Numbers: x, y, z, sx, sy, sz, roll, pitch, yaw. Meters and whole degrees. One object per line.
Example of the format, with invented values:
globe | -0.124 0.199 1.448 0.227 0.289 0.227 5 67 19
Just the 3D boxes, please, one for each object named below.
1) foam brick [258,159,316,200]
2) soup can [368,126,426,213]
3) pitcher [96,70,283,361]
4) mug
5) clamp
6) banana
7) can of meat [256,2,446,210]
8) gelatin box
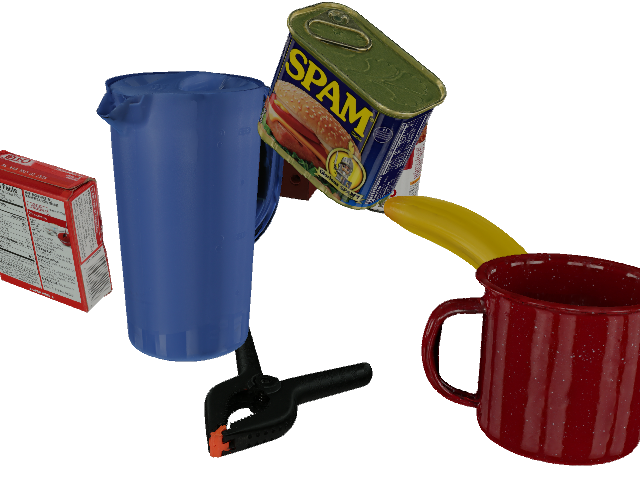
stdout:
foam brick | -0.043 -0.088 1.309 0.078 0.053 0.051 9 30 16
soup can | 0.070 -0.087 1.088 0.068 0.102 0.068 4 30 -2
pitcher | -0.108 -0.026 0.935 0.149 0.243 0.145 1 17 0
mug | 0.108 0.057 0.524 0.117 0.081 0.093 2 15 -2
clamp | -0.047 0.158 1.096 0.165 0.036 0.209 11 27 15
banana | 0.124 0.014 0.844 0.069 0.037 0.198 -16 42 -20
can of meat | 0.014 -0.080 0.648 0.102 0.084 0.057 43 45 20
gelatin box | -0.172 -0.006 0.668 0.073 0.089 0.030 17 39 24
